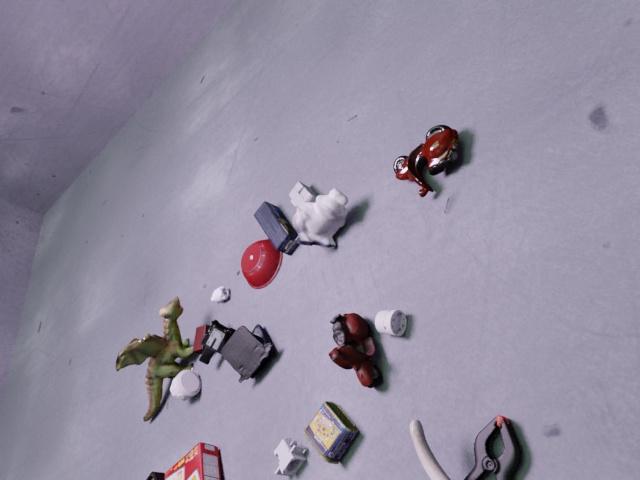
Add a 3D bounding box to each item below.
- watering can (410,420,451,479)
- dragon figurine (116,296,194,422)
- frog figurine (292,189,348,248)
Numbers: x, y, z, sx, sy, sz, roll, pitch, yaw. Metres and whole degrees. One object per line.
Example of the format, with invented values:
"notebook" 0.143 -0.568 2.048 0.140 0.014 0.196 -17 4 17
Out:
"watering can" 0.230 0.476 0.812 0.223 0.103 0.351 -14 73 42
"dragon figurine" -0.509 0.365 1.562 0.123 0.240 0.411 26 86 45
"frog figurine" 0.004 -0.068 1.354 0.124 0.137 0.157 -98 25 -72
